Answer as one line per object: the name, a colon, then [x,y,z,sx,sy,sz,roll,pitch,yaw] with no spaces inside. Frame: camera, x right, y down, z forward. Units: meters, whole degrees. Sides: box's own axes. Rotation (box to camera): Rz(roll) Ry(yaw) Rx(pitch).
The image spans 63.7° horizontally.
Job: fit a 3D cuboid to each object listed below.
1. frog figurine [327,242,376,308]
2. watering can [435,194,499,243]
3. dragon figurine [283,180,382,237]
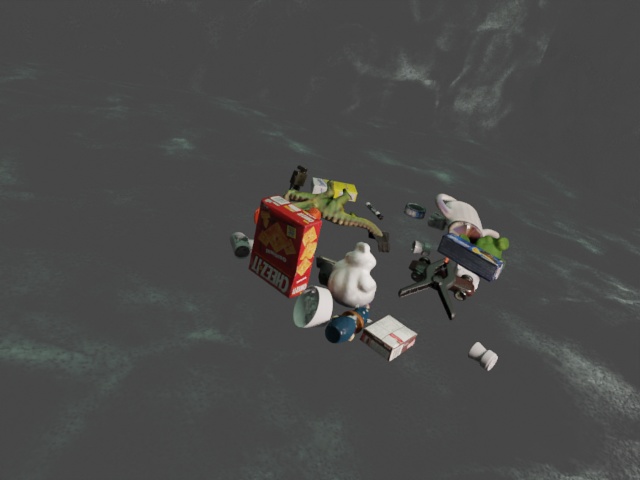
frog figurine: [0.091,0.090,1.331,0.123,0.156,0.139,-4,30,-34]
watering can: [0.567,-0.048,1.931,0.345,0.102,0.230,32,35,-18]
dragon figurine: [0.005,-0.089,1.764,0.244,0.119,0.417,-19,36,-24]
